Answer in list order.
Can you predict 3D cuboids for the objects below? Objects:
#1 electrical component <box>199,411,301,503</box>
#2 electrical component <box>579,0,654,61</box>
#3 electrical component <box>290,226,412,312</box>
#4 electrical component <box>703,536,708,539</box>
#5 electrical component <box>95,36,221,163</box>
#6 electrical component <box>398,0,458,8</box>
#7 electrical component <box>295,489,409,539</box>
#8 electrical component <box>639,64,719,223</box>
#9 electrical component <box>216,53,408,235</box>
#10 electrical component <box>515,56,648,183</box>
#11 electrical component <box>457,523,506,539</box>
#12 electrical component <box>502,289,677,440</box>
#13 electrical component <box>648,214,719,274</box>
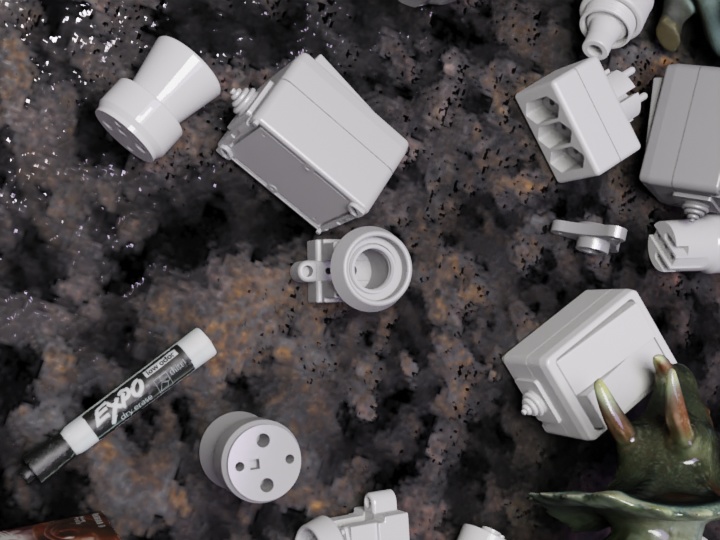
[{"bbox_3d":[-0.060,0.102,0.591,0.045,0.055,0.045,1,88,-22],"label":"electrical component"},{"bbox_3d":[0.162,-0.163,0.693,0.043,0.043,0.062,37,63,-17],"label":"electrical component"},{"bbox_3d":[0.000,0.000,0.619,0.066,0.055,0.048,0,88,-22],"label":"electrical component"},{"bbox_3d":[0.214,0.190,0.706,0.062,0.048,0.048,13,83,-28],"label":"electrical component"},{"bbox_3d":[-0.110,-0.092,0.584,0.045,0.045,0.055,43,74,-15],"label":"electrical component"},{"bbox_3d":[0.046,-0.200,0.648,0.080,0.051,0.080,1,88,-22],"label":"electrical component"},{"bbox_3d":[-0.004,0.163,0.618,0.055,0.048,0.066,-3,89,-29],"label":"electrical component"},{"bbox_3d":[0.218,-0.079,0.701,0.062,0.061,0.096,23,81,-59],"label":"electrical component"},{"bbox_3d":[-0.030,-0.076,0.604,0.096,0.062,0.061,39,66,-16],"label":"electrical component"},{"bbox_3d":[0.153,-0.104,0.689,0.077,0.047,0.065,-32,100,-20],"label":"electrical component"},{"bbox_3d":[0.067,0.187,0.648,0.044,0.044,0.065,32,72,-18],"label":"electrical component"},{"bbox_3d":[0.141,0.062,0.671,0.096,0.061,0.061,-35,101,-19],"label":"electrical component"},{"bbox_3d":[0.222,-0.017,0.720,0.046,0.040,0.040,-3,89,-17],"label":"electrical component"}]
